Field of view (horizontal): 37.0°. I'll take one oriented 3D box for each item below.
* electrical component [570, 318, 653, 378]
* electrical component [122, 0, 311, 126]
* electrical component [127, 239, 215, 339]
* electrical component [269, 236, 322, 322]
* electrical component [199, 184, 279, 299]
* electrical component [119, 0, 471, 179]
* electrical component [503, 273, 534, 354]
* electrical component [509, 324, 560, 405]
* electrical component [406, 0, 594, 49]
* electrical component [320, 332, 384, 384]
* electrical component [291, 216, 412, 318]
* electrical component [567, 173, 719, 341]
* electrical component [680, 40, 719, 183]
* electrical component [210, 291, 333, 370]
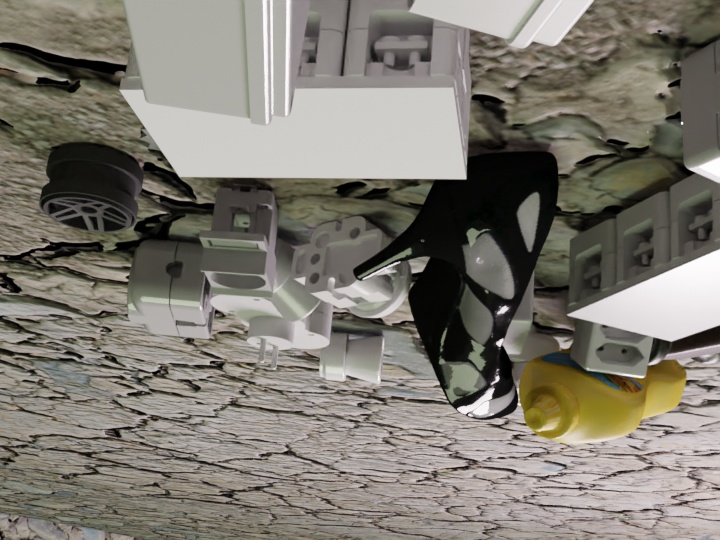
[{"bbox_3d":[0.187,0.038,0.813,0.047,0.065,0.076,8,-172,-8],"label":"electrical component"},{"bbox_3d":[-0.044,-0.123,0.371,0.056,0.108,0.108,8,159,-1],"label":"electrical component"},{"bbox_3d":[-0.146,0.015,0.835,0.059,0.053,0.095,6,159,-1],"label":"electrical component"},{"bbox_3d":[-0.058,0.005,0.786,0.045,0.045,0.055,-16,133,44],"label":"electrical component"},{"bbox_3d":[-0.077,-0.019,0.715,0.042,0.063,0.081,5,159,4],"label":"electrical component"},{"bbox_3d":[-0.025,-0.091,0.516,0.150,0.061,0.089,1,159,10],"label":"electrical component"},{"bbox_3d":[0.091,0.028,0.823,0.076,0.047,0.083,4,159,4],"label":"electrical component"},{"bbox_3d":[0.123,0.077,0.926,0.095,0.059,0.054,13,158,-20],"label":"electrical component"},{"bbox_3d":[0.062,-0.135,0.358,0.057,0.078,0.113,13,158,-11],"label":"electrical component"},{"bbox_3d":[-0.007,0.080,0.986,0.055,0.045,0.045,4,159,4],"label":"electrical component"},{"bbox_3d":[0.000,0.000,0.757,0.078,0.058,0.057,-11,151,36],"label":"electrical component"},{"bbox_3d":[0.210,-0.011,0.672,0.089,0.061,0.150,14,158,-22],"label":"electrical component"},{"bbox_3d":[0.204,-0.069,0.519,0.096,0.061,0.061,17,156,-29],"label":"electrical component"},{"bbox_3d":[-0.069,0.041,0.857,0.052,0.073,0.138,-5,157,26],"label":"electrical component"}]
